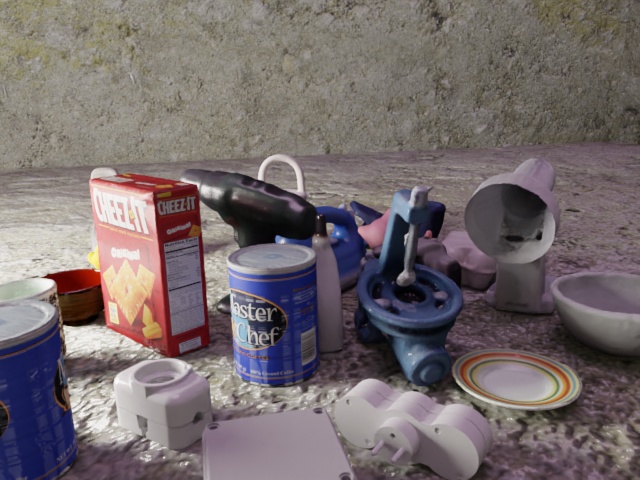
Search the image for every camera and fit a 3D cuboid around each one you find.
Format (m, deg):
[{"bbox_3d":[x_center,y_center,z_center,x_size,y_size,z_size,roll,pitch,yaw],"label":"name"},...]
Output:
[{"bbox_3d":[0.120,0.050,0.857,0.137,0.101,0.142,-14,20,-40],"label":"camera"}]

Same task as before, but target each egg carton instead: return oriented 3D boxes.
[{"bbox_3d":[0.256,0.031,0.976,0.107,0.069,0.151,4,16,21],"label":"egg carton"}]

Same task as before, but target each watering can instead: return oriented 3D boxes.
[{"bbox_3d":[-0.072,-0.075,1.159,0.101,0.194,0.172,-10,17,-29],"label":"watering can"}]

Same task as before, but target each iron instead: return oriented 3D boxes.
[{"bbox_3d":[0.009,0.003,0.961,0.118,0.141,0.259,9,18,35],"label":"iron"}]

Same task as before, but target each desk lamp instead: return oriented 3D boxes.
[{"bbox_3d":[0.291,-0.005,0.827,0.117,0.214,0.204,8,18,31],"label":"desk lamp"}]

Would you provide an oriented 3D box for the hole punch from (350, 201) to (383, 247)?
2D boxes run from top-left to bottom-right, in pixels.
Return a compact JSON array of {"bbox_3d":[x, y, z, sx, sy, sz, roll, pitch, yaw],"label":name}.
[{"bbox_3d":[0.111,-0.036,1.198,0.101,0.091,0.108,-2,15,-3],"label":"hole punch"}]

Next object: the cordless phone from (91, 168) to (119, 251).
[{"bbox_3d":[-0.365,-0.047,1.100,0.148,0.185,0.094,-5,16,-14],"label":"cordless phone"}]

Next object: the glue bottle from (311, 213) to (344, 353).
[{"bbox_3d":[0.003,0.050,0.726,0.037,0.173,0.078,-6,16,-15],"label":"glue bottle"}]

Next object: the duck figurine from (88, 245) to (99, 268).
[{"bbox_3d":[-0.341,0.046,0.939,0.104,0.086,0.078,7,17,29],"label":"duck figurine"}]

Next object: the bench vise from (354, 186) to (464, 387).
[{"bbox_3d":[0.082,0.037,0.678,0.122,0.220,0.206,-11,18,-32],"label":"bench vise"}]

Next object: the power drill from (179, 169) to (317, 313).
[{"bbox_3d":[-0.109,0.003,0.843,0.228,0.208,0.076,6,17,27],"label":"power drill"}]

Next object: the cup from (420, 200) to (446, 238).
[{"bbox_3d":[0.199,-0.029,1.156,0.092,0.095,0.117,-7,16,-19],"label":"cup"}]

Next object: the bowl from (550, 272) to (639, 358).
[{"bbox_3d":[0.370,0.098,0.706,0.167,0.075,0.167,-1,15,1],"label":"bowl"}]

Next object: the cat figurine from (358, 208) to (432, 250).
[{"bbox_3d":[0.133,0.006,0.988,0.127,0.118,0.067,4,16,18],"label":"cat figurine"}]
